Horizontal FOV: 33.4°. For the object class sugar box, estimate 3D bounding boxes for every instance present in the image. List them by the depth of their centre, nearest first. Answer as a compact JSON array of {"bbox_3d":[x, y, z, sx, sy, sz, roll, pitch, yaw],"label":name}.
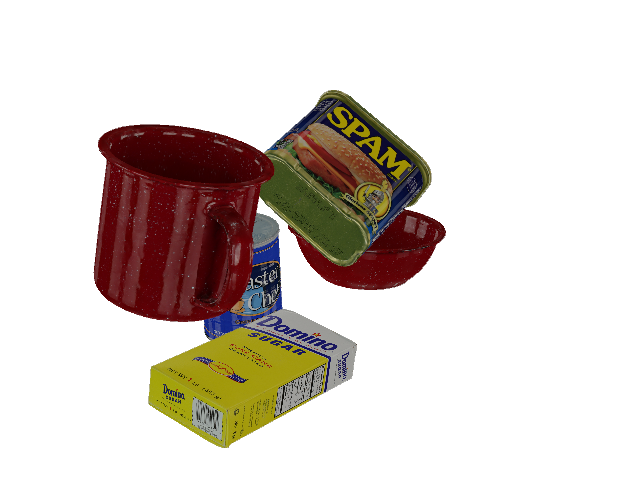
[{"bbox_3d":[-0.057,0.117,0.948,0.093,0.048,0.175,24,31,32],"label":"sugar box"}]

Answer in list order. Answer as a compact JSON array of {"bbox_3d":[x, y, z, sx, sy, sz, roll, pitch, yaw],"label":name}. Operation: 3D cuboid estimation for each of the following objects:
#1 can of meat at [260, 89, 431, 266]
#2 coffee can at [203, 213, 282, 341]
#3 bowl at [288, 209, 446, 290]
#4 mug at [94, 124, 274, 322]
[{"bbox_3d":[0.013,-0.043,0.750,0.083,0.102,0.058,-46,-6,-37],"label":"can of meat"},{"bbox_3d":[-0.100,0.048,1.334,0.103,0.140,0.103,-2,25,1],"label":"coffee can"},{"bbox_3d":[0.046,0.010,1.093,0.162,0.055,0.162,2,17,-1],"label":"bowl"},{"bbox_3d":[-0.070,-0.004,0.565,0.093,0.081,0.117,-6,28,-37],"label":"mug"}]
